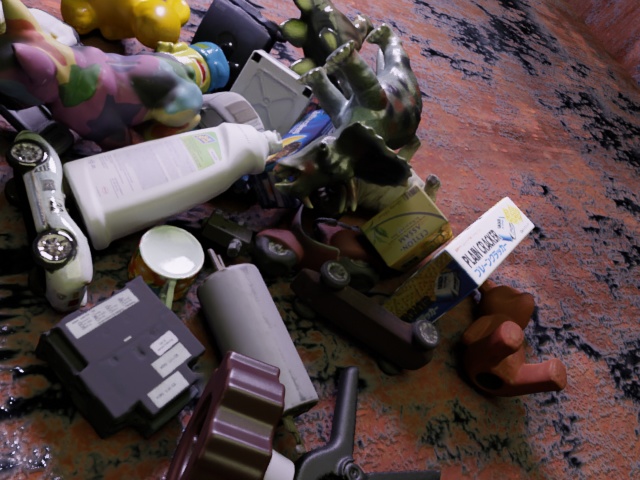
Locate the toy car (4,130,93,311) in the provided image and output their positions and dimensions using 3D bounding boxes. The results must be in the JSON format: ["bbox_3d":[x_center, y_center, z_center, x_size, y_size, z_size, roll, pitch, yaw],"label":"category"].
[{"bbox_3d":[-0.281,-0.023,0.552,0.056,0.073,0.202,-10,62,-36],"label":"toy car"}]

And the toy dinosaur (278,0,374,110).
[{"bbox_3d":[0.019,-0.321,0.898,0.470,0.105,0.198,60,33,-16],"label":"toy dinosaur"}]

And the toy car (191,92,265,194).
[{"bbox_3d":[-0.131,-0.146,0.739,0.162,0.103,0.109,47,44,10],"label":"toy car"}]

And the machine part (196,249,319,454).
[{"bbox_3d":[-0.070,0.114,0.584,0.079,0.079,0.243,-11,62,-40],"label":"machine part"}]

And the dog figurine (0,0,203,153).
[{"bbox_3d":[-0.249,-0.181,0.592,0.192,0.219,0.108,-21,73,3],"label":"dog figurine"}]

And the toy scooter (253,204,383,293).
[{"bbox_3d":[-0.002,-0.002,0.732,0.184,0.075,0.135,14,46,-20],"label":"toy scooter"}]

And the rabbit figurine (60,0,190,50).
[{"bbox_3d":[-0.265,-0.324,0.783,0.173,0.121,0.162,35,16,25],"label":"rabbit figurine"}]

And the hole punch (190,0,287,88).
[{"bbox_3d":[-0.142,-0.320,0.872,0.142,0.115,0.092,37,51,-3],"label":"hole punch"}]

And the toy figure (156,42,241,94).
[{"bbox_3d":[-0.195,-0.241,0.785,0.082,0.089,0.180,56,40,-8],"label":"toy figure"}]

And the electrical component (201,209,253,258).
[{"bbox_3d":[-0.117,-0.009,0.670,0.063,0.021,0.094,27,19,-13],"label":"electrical component"}]

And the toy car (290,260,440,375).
[{"bbox_3d":[0.056,0.096,0.679,0.202,0.089,0.053,34,44,-5],"label":"toy car"}]

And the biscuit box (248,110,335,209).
[{"bbox_3d":[-0.023,-0.122,0.766,0.203,0.059,0.062,-57,137,-46],"label":"biscuit box"}]

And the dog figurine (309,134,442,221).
[{"bbox_3d":[0.078,-0.062,0.841,0.190,0.121,0.172,-35,104,-18],"label":"dog figurine"}]

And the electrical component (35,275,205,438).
[{"bbox_3d":[-0.182,0.118,0.516,0.134,0.058,0.115,48,45,8],"label":"electrical component"}]

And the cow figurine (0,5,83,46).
[{"bbox_3d":[-0.397,-0.279,0.687,0.167,0.068,0.098,27,38,-18],"label":"cow figurine"}]

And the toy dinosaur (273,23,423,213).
[{"bbox_3d":[0.082,-0.184,0.750,0.192,0.131,0.405,58,40,-13],"label":"toy dinosaur"}]

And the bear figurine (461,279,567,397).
[{"bbox_3d":[0.282,0.128,0.783,0.120,0.132,0.196,41,49,-4],"label":"bear figurine"}]

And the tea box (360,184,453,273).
[{"bbox_3d":[0.127,-0.010,0.753,0.068,0.098,0.169,54,11,14],"label":"tea box"}]

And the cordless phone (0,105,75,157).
[{"bbox_3d":[-0.379,-0.142,0.590,0.184,0.089,0.147,47,39,-21],"label":"cordless phone"}]

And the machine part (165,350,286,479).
[{"bbox_3d":[-0.088,0.178,0.447,0.056,0.179,0.179,26,44,-9],"label":"machine part"}]
